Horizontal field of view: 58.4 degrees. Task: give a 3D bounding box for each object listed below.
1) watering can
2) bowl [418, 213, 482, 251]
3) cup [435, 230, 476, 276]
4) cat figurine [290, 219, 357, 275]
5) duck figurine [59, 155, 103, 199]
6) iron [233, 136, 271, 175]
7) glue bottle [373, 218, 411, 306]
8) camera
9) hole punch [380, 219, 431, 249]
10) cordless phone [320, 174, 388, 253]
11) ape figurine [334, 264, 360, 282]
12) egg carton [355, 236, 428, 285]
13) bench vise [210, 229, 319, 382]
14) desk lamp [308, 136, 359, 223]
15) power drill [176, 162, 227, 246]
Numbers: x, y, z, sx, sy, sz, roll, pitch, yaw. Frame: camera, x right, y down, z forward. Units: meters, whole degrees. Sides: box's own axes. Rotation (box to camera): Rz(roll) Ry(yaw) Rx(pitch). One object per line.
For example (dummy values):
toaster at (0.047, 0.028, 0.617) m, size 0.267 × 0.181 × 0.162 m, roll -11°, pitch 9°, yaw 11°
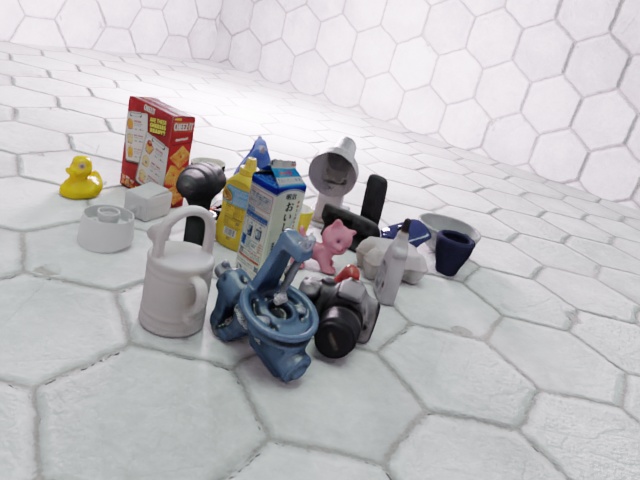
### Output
watering can at (-0.214, 0.035, 0.856) m, size 0.172 × 0.194 × 0.101 m, roll 25°, pitch 24°, yaw 24°
bowl at (0.323, -0.005, 1.468) m, size 0.167 × 0.075 × 0.167 m, roll 13°, pitch 22°, yaw -5°
cup at (0.311, 0.032, 1.343) m, size 0.091 × 0.095 × 0.118 m, roll 26°, pitch 24°, yaw 26°
cat figurine at (0.011, 0.004, 1.183) m, size 0.128 × 0.118 × 0.067 m, roll 11°, pitch 22°, yaw -11°
duck figurine at (-0.512, -0.142, 1.237) m, size 0.077 × 0.086 × 0.105 m, roll 20°, pitch 22°, yaw 12°
iron at (-0.174, -0.220, 1.575) m, size 0.119 × 0.141 × 0.258 m, roll 10°, pitch 22°, yaw -13°
glue bottle at (0.147, 0.037, 1.117) m, size 0.037 × 0.173 × 0.078 m, roll 11°, pitch 22°, yaw -10°
camera at (0.021, 0.120, 0.929) m, size 0.143 × 0.101 × 0.137 m, roll 18°, pitch 22°, yaw 7°
hole punch at (0.197, -0.001, 1.354) m, size 0.101 × 0.091 × 0.108 m, roll 7°, pitch 23°, yaw -20°
cordless phone at (0.085, -0.079, 1.343) m, size 0.147 × 0.185 × 0.094 m, roll 23°, pitch 23°, yaw 19°
ape figurine at (0.046, 0.088, 1.037) m, size 0.078 × 0.092 × 0.076 m, roll 4°, pitch 24°, yaw -26°
egg carton at (0.155, 0.044, 1.245) m, size 0.150 × 0.069 × 0.107 m, roll 7°, pitch 23°, yaw -19°
bench vise at (-0.085, 0.070, 0.821) m, size 0.207 × 0.220 × 0.122 m, roll 23°, pitch 23°, yaw 19°
desk lamp at (0.035, -0.148, 1.439) m, size 0.118 × 0.213 × 0.203 m, roll 17°, pitch 22°, yaw 5°
power drill at (-0.222, -0.043, 1.022) m, size 0.075 × 0.208 × 0.229 m, roll 14°, pitch 22°, yaw -3°
